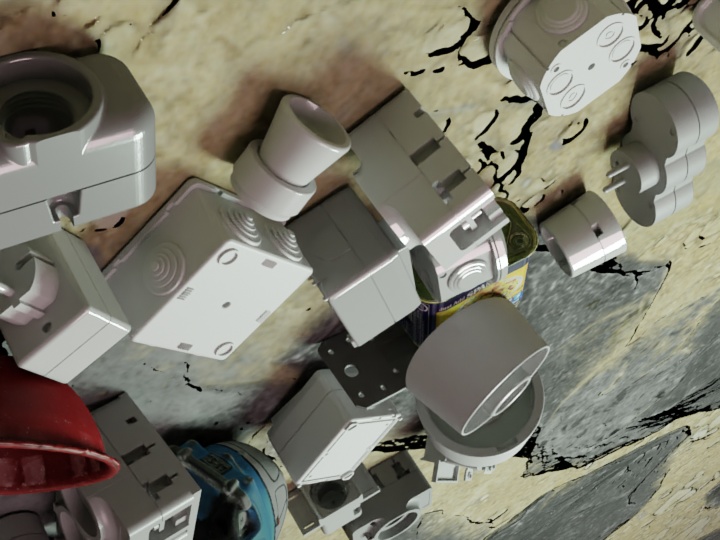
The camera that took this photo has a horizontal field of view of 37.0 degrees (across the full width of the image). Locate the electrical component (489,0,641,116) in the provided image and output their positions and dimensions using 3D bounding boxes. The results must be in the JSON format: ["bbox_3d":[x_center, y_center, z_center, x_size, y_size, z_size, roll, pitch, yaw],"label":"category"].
[{"bbox_3d":[0.120,-0.134,0.628,0.080,0.051,0.080,-26,150,-16],"label":"electrical component"}]

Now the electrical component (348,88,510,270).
[{"bbox_3d":[0.035,-0.050,0.624,0.056,0.089,0.050,-38,151,5],"label":"electrical component"}]

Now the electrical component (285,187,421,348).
[{"bbox_3d":[0.000,0.000,0.690,0.061,0.061,0.096,-34,151,-3],"label":"electrical component"}]

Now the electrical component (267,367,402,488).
[{"bbox_3d":[-0.026,0.124,0.846,0.062,0.061,0.096,2,134,-47],"label":"electrical component"}]

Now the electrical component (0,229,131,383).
[{"bbox_3d":[-0.164,0.010,0.532,0.047,0.065,0.077,-39,151,6],"label":"electrical component"}]

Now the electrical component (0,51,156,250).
[{"bbox_3d":[-0.140,-0.055,0.473,0.095,0.053,0.059,-21,148,-24],"label":"electrical component"}]

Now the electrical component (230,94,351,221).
[{"bbox_3d":[-0.038,-0.060,0.581,0.045,0.045,0.055,7,131,-50],"label":"electrical component"}]

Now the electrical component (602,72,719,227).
[{"bbox_3d":[0.213,-0.080,0.802,0.074,0.052,0.138,-28,150,-13],"label":"electrical component"}]

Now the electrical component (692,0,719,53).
[{"bbox_3d":[0.279,-0.181,0.719,0.059,0.053,0.095,8,130,-51],"label":"electrical component"}]

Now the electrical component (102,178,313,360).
[{"bbox_3d":[-0.087,0.004,0.620,0.100,0.048,0.100,-44,150,16],"label":"electrical component"}]

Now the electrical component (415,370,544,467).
[{"bbox_3d":[0.102,0.117,0.926,0.108,0.108,0.060,-30,156,-10],"label":"electrical component"}]

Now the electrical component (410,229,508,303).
[{"bbox_3d":[0.059,-0.022,0.702,0.051,0.080,0.080,-25,150,-7],"label":"electrical component"}]

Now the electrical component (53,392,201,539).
[{"bbox_3d":[-0.165,0.169,0.733,0.062,0.089,0.150,-27,151,-33],"label":"electrical component"}]

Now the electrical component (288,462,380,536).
[{"bbox_3d":[-0.026,0.212,0.996,0.081,0.042,0.063,-28,153,-11],"label":"electrical component"}]

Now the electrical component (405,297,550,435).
[{"bbox_3d":[0.087,0.070,0.779,0.099,0.064,0.099,-40,161,-17],"label":"electrical component"}]

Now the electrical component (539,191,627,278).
[{"bbox_3d":[0.173,-0.027,0.838,0.047,0.055,0.055,-30,151,-2],"label":"electrical component"}]

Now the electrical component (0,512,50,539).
[{"bbox_3d":[-0.272,0.229,0.734,0.138,0.073,0.052,-23,149,-21],"label":"electrical component"}]

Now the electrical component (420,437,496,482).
[{"bbox_3d":[0.097,0.162,1.014,0.042,0.064,0.081,15,82,-55],"label":"electrical component"}]

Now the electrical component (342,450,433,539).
[{"bbox_3d":[0.023,0.228,1.055,0.089,0.055,0.050,-27,150,-15],"label":"electrical component"}]
